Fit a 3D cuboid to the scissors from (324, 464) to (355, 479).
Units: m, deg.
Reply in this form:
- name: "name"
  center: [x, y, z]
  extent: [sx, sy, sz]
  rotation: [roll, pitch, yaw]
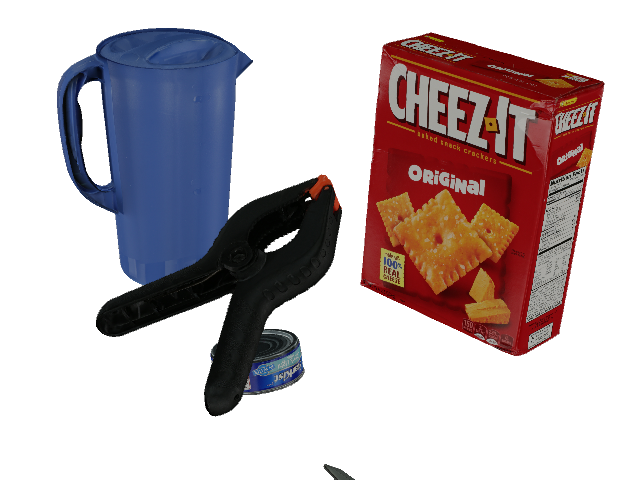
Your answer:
- name: "scissors"
  center: [0.083, 0.160, 0.520]
  extent: [0.096, 0.016, 0.202]
  rotation: [-2, 23, -23]

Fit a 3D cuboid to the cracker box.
- name: "cracker box"
  center: [0.118, -0.037, 0.838]
  extent: [0.164, 0.214, 0.071]
  rotation: [25, 33, 37]

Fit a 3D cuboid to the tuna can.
- name: "tuna can"
  center: [-0.059, 0.113, 1.000]
  extent: [0.086, 0.034, 0.086]
  rotation: [-7, 15, 2]

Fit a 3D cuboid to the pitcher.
- name: "pitcher"
  center: [-0.157, -0.077, 1.043]
  extent: [0.149, 0.243, 0.144]
  rotation: [11, 27, 16]

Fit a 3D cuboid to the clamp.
- name: "clamp"
  center: [-0.043, 0.029, 0.653]
  extent: [0.120, 0.171, 0.039]
  rotation: [41, -16, 34]
